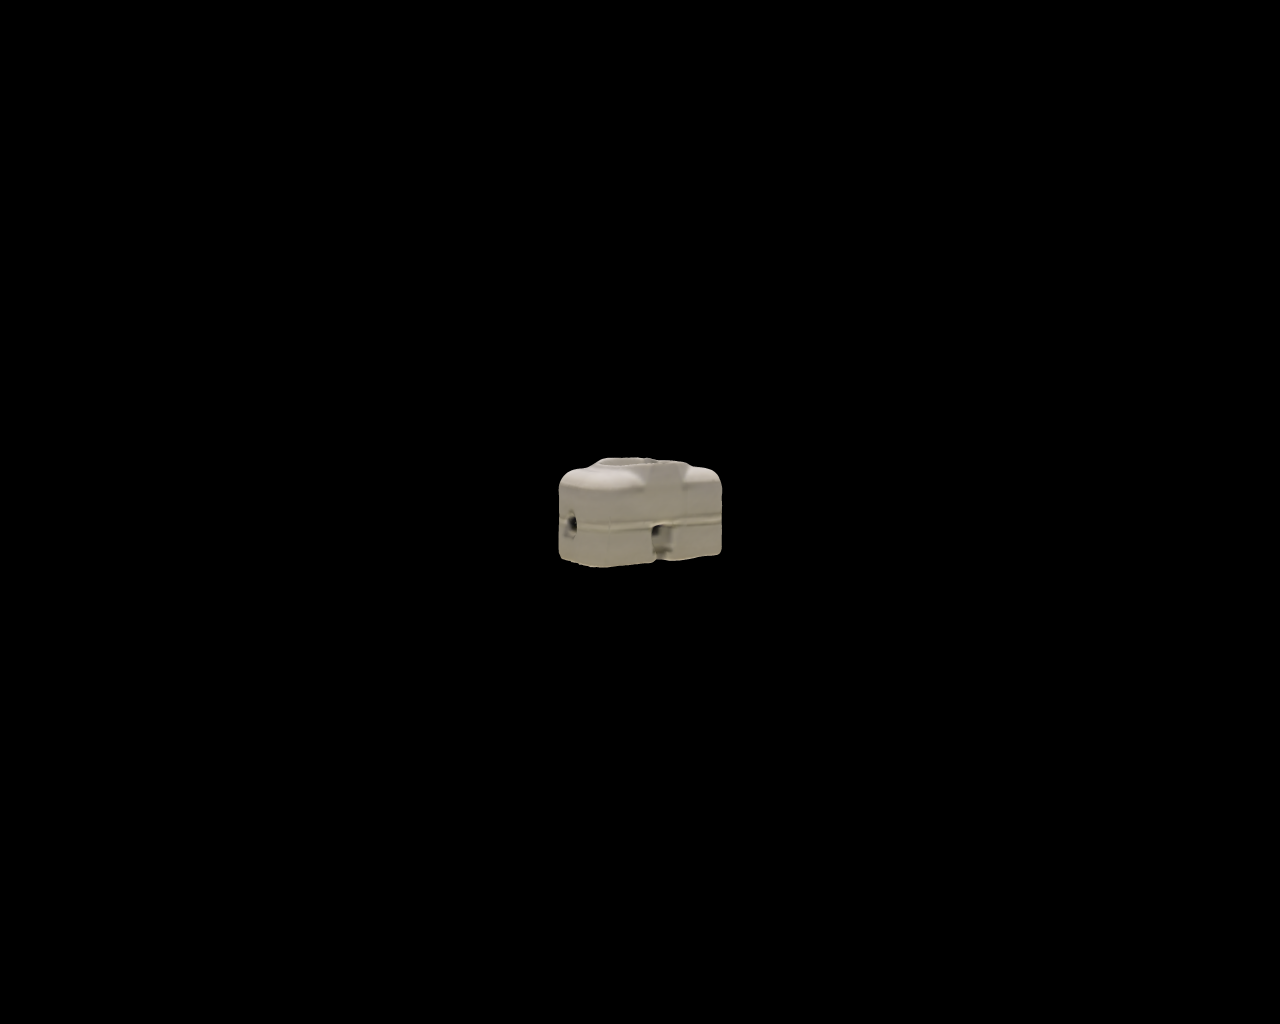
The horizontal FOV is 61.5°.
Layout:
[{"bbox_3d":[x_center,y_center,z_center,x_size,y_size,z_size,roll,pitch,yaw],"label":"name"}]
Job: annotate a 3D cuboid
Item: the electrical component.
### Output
[{"bbox_3d":[0.001,-0.003,0.650,0.095,0.059,0.054,-4,8,-29],"label":"electrical component"}]
